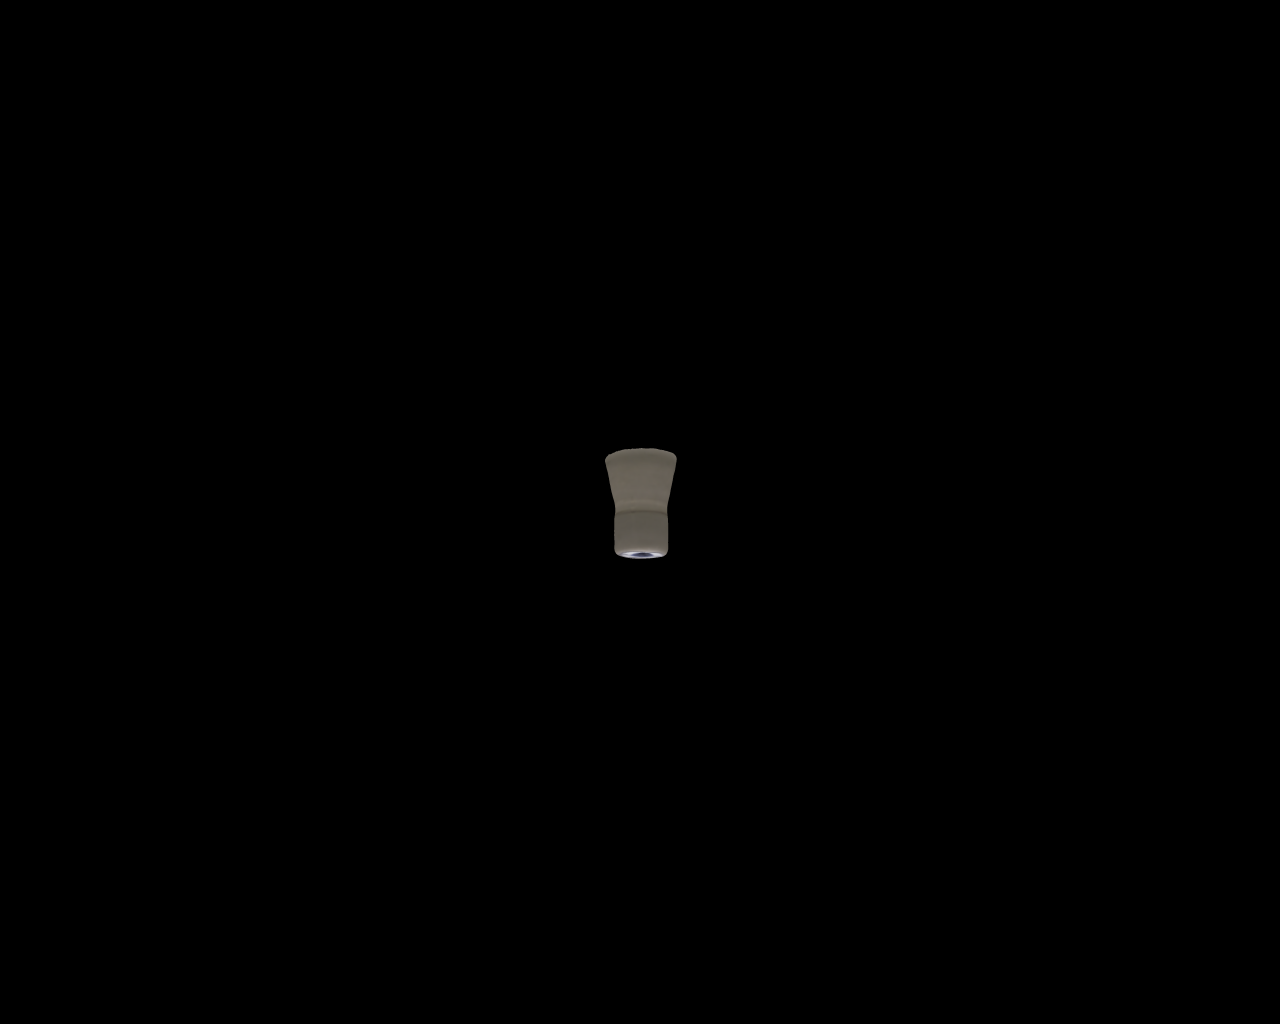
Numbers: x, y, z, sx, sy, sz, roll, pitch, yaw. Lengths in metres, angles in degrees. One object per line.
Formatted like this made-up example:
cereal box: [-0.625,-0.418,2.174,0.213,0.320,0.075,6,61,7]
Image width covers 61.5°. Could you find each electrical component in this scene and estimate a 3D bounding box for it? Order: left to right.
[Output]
electrical component: [0.001,-0.003,0.650,0.044,0.065,0.044,0,-11,0]
